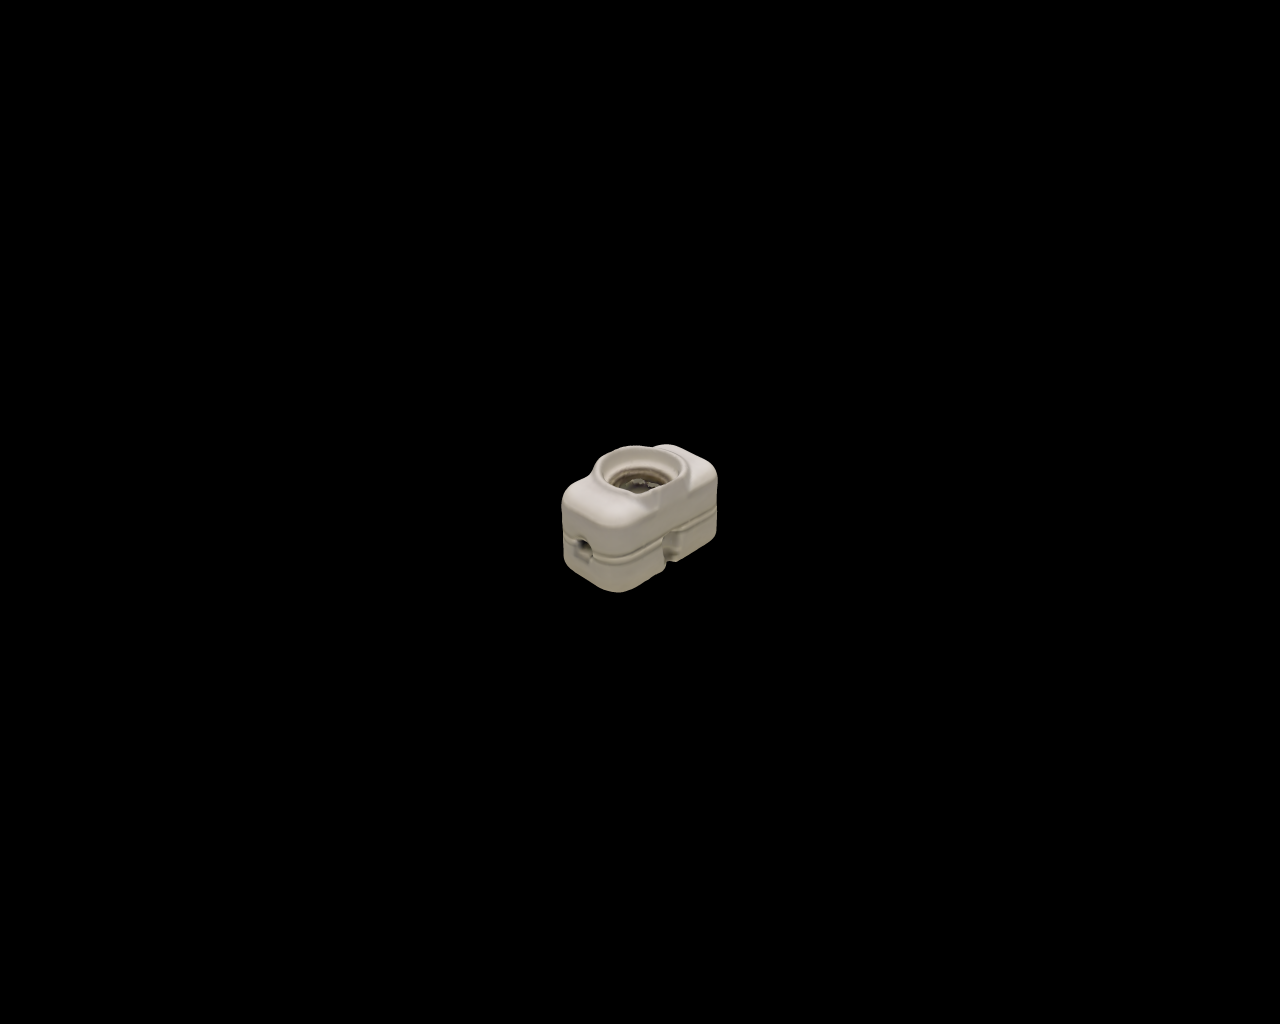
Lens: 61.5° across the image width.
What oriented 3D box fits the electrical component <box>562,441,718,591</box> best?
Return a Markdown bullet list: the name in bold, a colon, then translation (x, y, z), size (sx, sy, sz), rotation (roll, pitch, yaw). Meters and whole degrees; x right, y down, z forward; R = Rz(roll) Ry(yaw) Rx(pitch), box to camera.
- **electrical component**: translation (0.001, -0.003, 0.650), size (0.095, 0.059, 0.054), rotation (-27, 42, -36)
